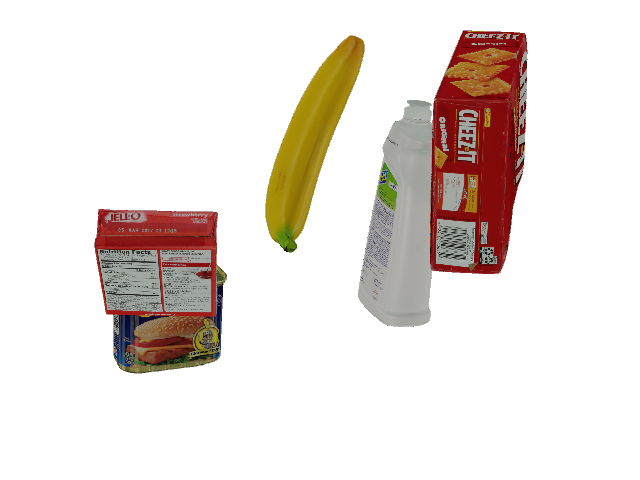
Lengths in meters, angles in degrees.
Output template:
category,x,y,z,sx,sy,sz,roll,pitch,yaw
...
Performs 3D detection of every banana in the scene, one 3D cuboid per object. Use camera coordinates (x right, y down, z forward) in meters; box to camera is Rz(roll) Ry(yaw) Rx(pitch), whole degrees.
category,x,y,z,sx,sy,sz,roll,pitch,yaw
banana,-0.007,-0.074,0.878,0.037,0.197,0.070,27,-21,-30

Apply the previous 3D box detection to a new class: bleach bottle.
category,x,y,z,sx,sy,sz,roll,pitch,yaw
bleach bottle,0.099,-0.034,1.230,0.068,0.251,0.103,-2,21,-24

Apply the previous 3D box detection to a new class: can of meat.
category,x,y,z,sx,sy,sz,roll,pitch,yaw
can of meat,-0.139,0.070,0.974,0.102,0.084,0.057,-4,20,-23

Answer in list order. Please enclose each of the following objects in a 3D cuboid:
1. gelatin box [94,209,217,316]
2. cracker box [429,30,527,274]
category,x,y,z,sx,sy,sz,roll,pitch,yaw
gelatin box,-0.102,0.015,0.675,0.073,0.030,0.089,1,-33,-5
cracker box,0.151,-0.088,0.992,0.072,0.164,0.213,5,27,13
